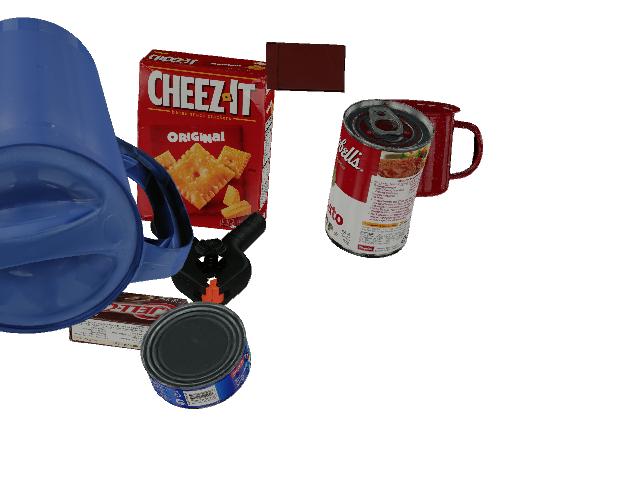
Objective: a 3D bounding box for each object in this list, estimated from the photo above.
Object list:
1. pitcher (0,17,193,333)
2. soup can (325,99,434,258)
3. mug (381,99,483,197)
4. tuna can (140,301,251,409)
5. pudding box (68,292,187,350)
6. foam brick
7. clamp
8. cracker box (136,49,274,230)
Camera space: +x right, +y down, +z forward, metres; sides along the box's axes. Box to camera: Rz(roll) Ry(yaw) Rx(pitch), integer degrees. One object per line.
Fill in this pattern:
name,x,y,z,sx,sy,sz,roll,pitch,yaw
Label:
pitcher,-0.187,-0.056,0.724,0.145,0.149,0.243,-26,35,2
soup can,0.043,-0.046,0.807,0.068,0.102,0.068,6,38,-5
mug,0.096,-0.088,1.020,0.117,0.081,0.093,3,15,5
tuna can,-0.099,0.093,0.861,0.086,0.086,0.034,0,-42,9
pudding box,-0.222,0.092,1.237,0.114,0.039,0.090,3,15,18
foam brick,-0.017,-0.188,1.159,0.078,0.051,0.053,-1,11,-15
clamp,-0.101,0.014,1.072,0.120,0.039,0.171,-11,33,-11
cracker box,-0.147,-0.124,1.359,0.164,0.214,0.072,7,24,5
